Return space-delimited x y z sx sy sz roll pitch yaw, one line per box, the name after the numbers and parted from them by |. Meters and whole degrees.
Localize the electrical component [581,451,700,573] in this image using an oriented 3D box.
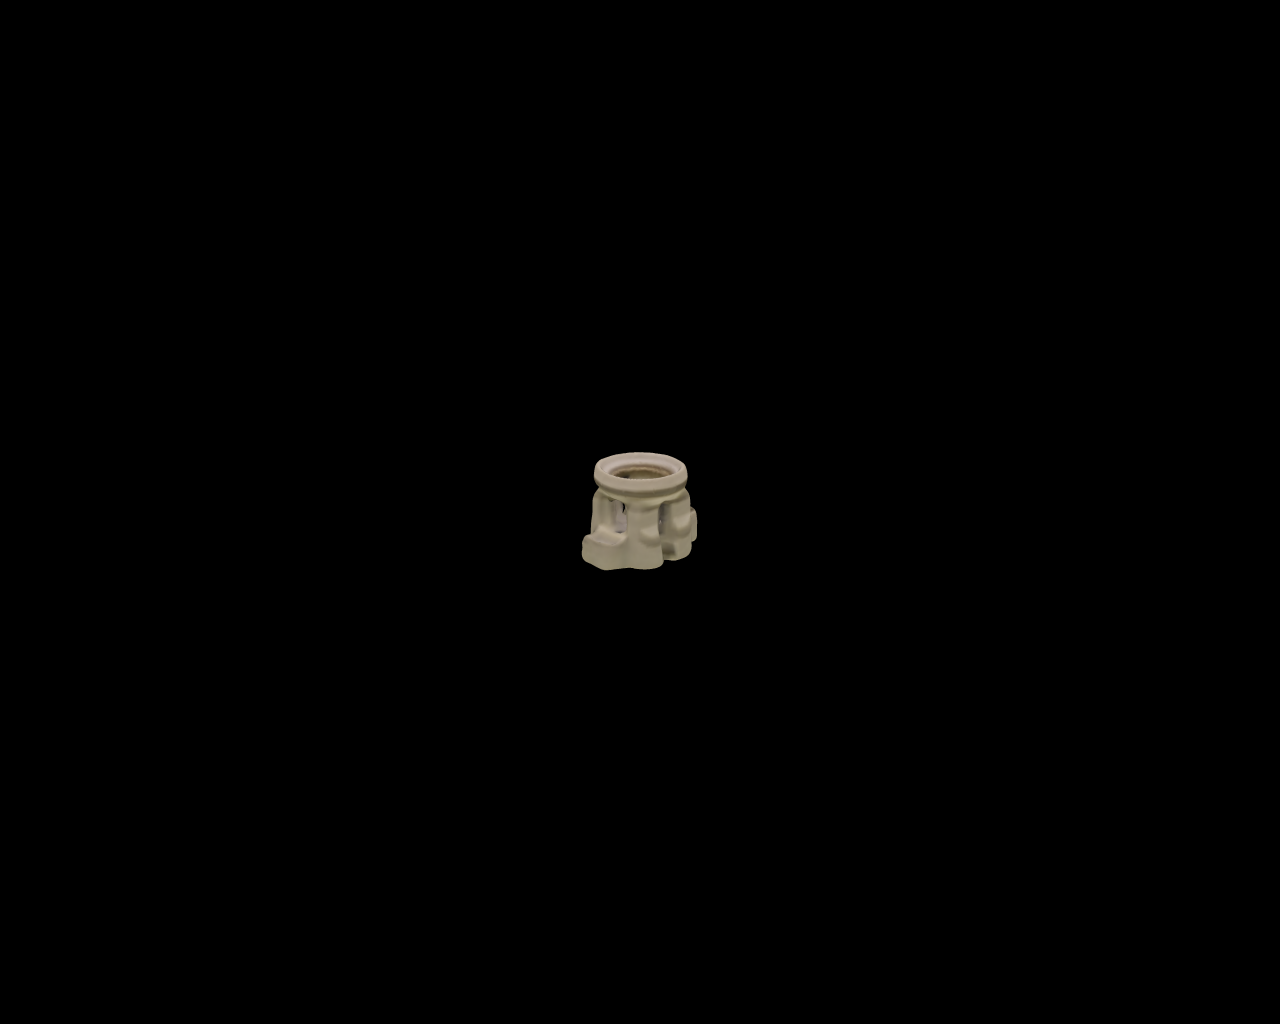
0.001 -0.003 0.650 0.078 0.056 0.058 -17 27 -38 | electrical component
